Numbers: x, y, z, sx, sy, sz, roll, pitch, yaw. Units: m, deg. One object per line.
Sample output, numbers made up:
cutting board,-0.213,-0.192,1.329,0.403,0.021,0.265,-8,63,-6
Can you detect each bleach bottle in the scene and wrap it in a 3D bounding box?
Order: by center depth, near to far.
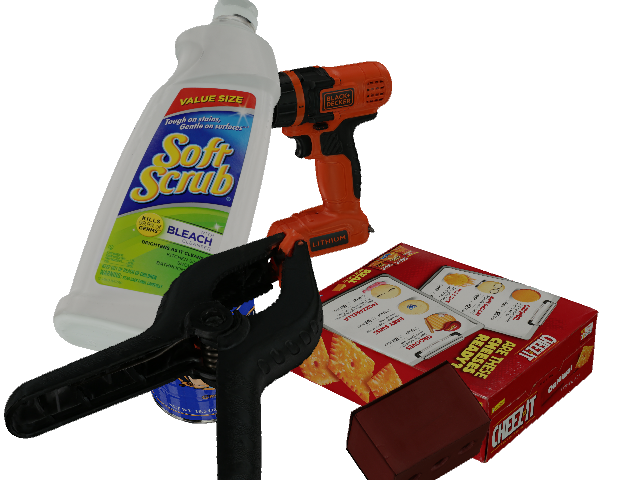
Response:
bleach bottle,-0.088,-0.049,0.687,0.102,0.250,0.068,13,-23,-5

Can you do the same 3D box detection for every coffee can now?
coffee can,-0.105,0.074,0.913,0.103,0.140,0.103,-1,45,1

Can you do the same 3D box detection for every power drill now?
power drill,-0.017,-0.075,1.034,0.184,0.188,0.057,-12,31,-23

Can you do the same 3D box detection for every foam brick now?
foam brick,0.063,0.125,0.692,0.078,0.051,0.053,-26,-32,-21

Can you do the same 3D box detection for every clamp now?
clamp,-0.043,0.056,0.486,0.120,0.039,0.171,29,48,23

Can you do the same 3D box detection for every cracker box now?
cracker box,0.100,0.088,0.911,0.214,0.072,0.163,20,36,39
